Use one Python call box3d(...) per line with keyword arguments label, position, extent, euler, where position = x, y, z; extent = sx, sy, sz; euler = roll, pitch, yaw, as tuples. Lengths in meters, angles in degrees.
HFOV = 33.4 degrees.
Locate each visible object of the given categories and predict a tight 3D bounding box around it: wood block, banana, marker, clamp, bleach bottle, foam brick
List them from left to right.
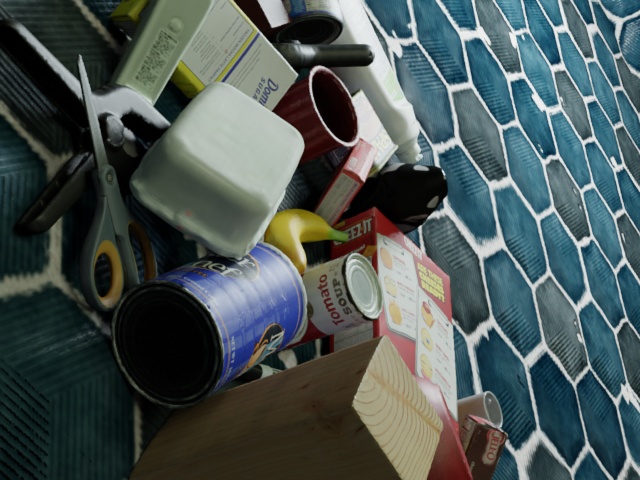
box3d(label="clamp", position=(-0.183, -0.075, 0.870), extent=(0.209, 0.036, 0.164), euler=(14, 68, -59))
box3d(label="foam brick", position=(-0.077, -0.256, 1.156), extent=(0.078, 0.051, 0.052), euler=(64, 30, -6))
box3d(label="marker", position=(-0.039, 0.128, 0.985), extent=(0.120, 0.020, 0.020), euler=(25, 49, -50))
box3d(label="wood block", position=(-0.026, 0.157, 0.794), extent=(0.091, 0.206, 0.090), euler=(57, 30, -16))
box3d(label="banana", position=(-0.024, -0.003, 1.047), extent=(0.197, 0.070, 0.037), euler=(-37, 137, -72))
box3d(label="clamp", position=(-0.023, -0.197, 1.148), extent=(0.171, 0.120, 0.039), euler=(-17, 101, -57))
box3d(label="bleach bottle", position=(0.057, -0.201, 1.331), extent=(0.251, 0.068, 0.102), euler=(60, 30, -18))

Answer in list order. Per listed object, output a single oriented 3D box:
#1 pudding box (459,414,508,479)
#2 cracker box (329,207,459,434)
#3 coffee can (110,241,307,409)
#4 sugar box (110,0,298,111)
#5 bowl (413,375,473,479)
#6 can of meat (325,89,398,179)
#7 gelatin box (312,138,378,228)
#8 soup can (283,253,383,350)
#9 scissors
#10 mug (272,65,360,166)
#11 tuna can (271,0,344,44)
box3d(label="pudding box", position=(0.155, 0.243, 1.115), extent=(0.090, 0.039, 0.113), euler=(66, 47, -86))
box3d(label="cracker box", position=(0.078, 0.099, 1.146), extent=(0.164, 0.072, 0.213), euler=(41, 37, -41))
box3d(label="coffee can", position=(-0.086, 0.064, 0.865), extent=(0.140, 0.103, 0.103), euler=(-27, 93, -60))
box3d(label="sugar box", position=(-0.108, -0.185, 1.027), extent=(0.093, 0.048, 0.176), euler=(-54, 127, -17))
box3d(label="bowl", position=(0.097, 0.183, 0.961), extent=(0.162, 0.055, 0.162), euler=(-20, 90, -85))
box3d(label="can of meat", position=(0.038, -0.120, 1.248), extent=(0.084, 0.058, 0.102), euler=(58, 30, -11))
box3d(label="gelatin box", position=(0.023, -0.057, 1.148), extent=(0.030, 0.089, 0.073), euler=(31, 36, -3))
box3d(label="soup can", position=(0.001, 0.059, 1.014), extent=(0.068, 0.102, 0.068), euler=(38, 41, -43))
box3d(label="scissors", position=(-0.173, -0.032, 0.821), extent=(0.096, 0.016, 0.202), euler=(-55, 135, -51))
box3d(label="mug", position=(-0.012, -0.131, 1.146), extent=(0.093, 0.082, 0.117), euler=(62, 30, -10))
box3d(label="tuna can", position=(-0.017, -0.249, 1.217), extent=(0.086, 0.086, 0.034), euler=(15, 59, -55))
